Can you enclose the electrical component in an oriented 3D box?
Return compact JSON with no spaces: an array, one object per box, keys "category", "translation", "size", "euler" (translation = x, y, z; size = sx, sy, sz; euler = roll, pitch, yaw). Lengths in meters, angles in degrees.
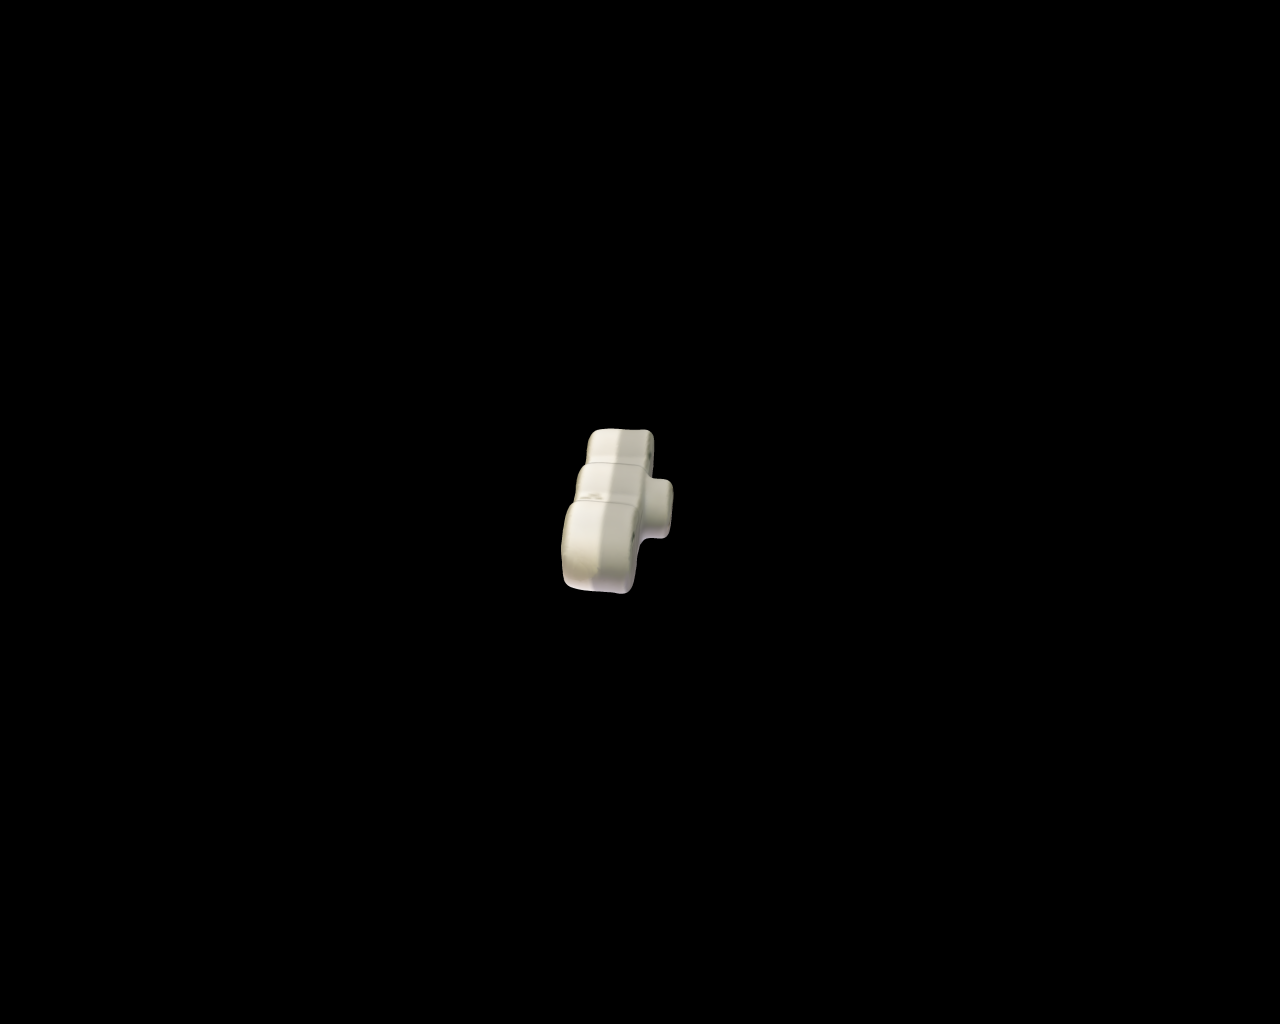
[{"category":"electrical component","translation":[0.001,-0.003,0.650],"size":[0.074,0.052,0.138],"euler":[3,34,5]}]
